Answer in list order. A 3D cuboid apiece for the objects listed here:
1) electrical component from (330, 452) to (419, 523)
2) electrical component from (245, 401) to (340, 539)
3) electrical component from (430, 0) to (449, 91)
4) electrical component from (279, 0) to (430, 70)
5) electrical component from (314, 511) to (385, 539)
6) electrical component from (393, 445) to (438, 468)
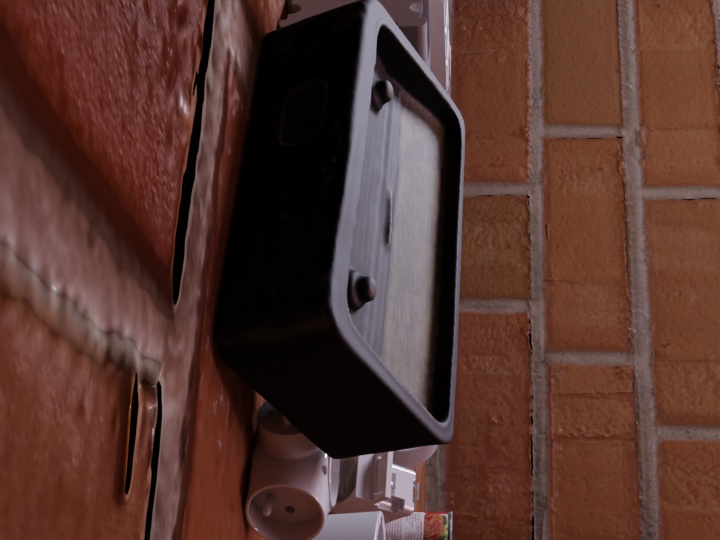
[{"bbox_3d":[0.009,0.178,0.880,0.081,0.064,0.042,-32,-136,46],"label":"electrical component"},{"bbox_3d":[-0.036,0.095,0.594,0.077,0.044,0.079,-79,169,-59],"label":"electrical component"},{"bbox_3d":[0.042,-0.241,1.068,0.150,0.089,0.061,78,14,-63],"label":"electrical component"},{"bbox_3d":[-0.001,-0.140,0.679,0.050,0.089,0.055,-82,170,-50],"label":"electrical component"},{"bbox_3d":[-0.017,0.213,0.709,0.108,0.060,0.108,1,90,-84],"label":"electrical component"},{"bbox_3d":[0.032,0.133,0.998,0.099,0.099,0.064,-83,177,-47],"label":"electrical component"}]
